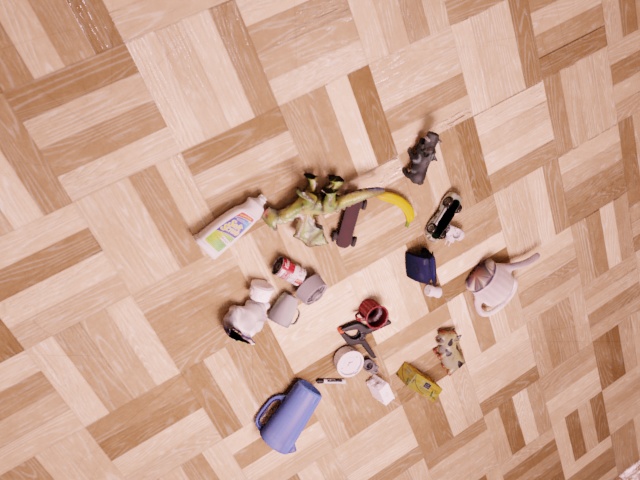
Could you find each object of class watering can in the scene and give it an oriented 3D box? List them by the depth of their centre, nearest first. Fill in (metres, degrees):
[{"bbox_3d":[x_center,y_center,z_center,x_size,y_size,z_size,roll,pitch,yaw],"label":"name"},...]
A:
[{"bbox_3d":[0.728,0.150,2.080,0.222,0.105,0.347,35,92,-27],"label":"watering can"}]

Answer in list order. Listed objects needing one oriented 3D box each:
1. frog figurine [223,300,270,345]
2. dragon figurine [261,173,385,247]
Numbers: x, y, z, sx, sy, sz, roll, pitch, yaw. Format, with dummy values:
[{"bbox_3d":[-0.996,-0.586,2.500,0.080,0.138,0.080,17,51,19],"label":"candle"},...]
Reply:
[{"bbox_3d":[-0.246,0.258,1.727,0.136,0.121,0.163,35,55,-19],"label":"frog figurine"},{"bbox_3d":[0.005,-0.086,1.714,0.410,0.125,0.238,5,120,-17],"label":"dragon figurine"}]
